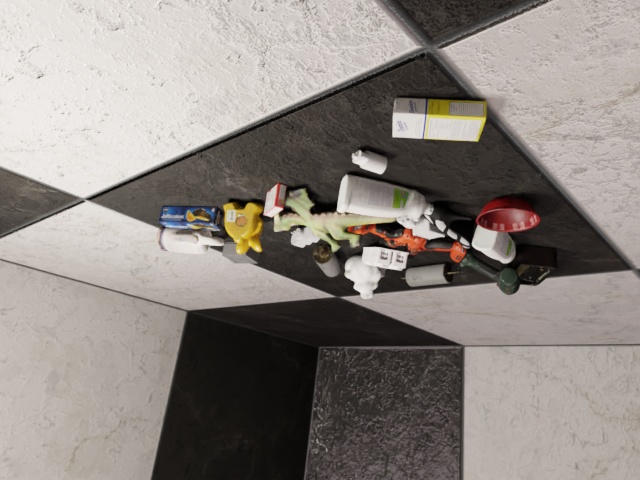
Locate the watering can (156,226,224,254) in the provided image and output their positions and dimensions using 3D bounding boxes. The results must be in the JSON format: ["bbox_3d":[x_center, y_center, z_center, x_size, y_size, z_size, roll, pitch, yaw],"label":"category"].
[{"bbox_3d":[-0.462,-0.006,1.790,0.224,0.104,0.346,4,-3,5],"label":"watering can"}]

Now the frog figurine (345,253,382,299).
[{"bbox_3d":[0.159,0.135,1.923,0.137,0.162,0.120,7,-22,0],"label":"frog figurine"}]

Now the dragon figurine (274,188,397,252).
[{"bbox_3d":[0.005,-0.075,1.498,0.240,0.124,0.406,29,-29,-29],"label":"dragon figurine"}]
